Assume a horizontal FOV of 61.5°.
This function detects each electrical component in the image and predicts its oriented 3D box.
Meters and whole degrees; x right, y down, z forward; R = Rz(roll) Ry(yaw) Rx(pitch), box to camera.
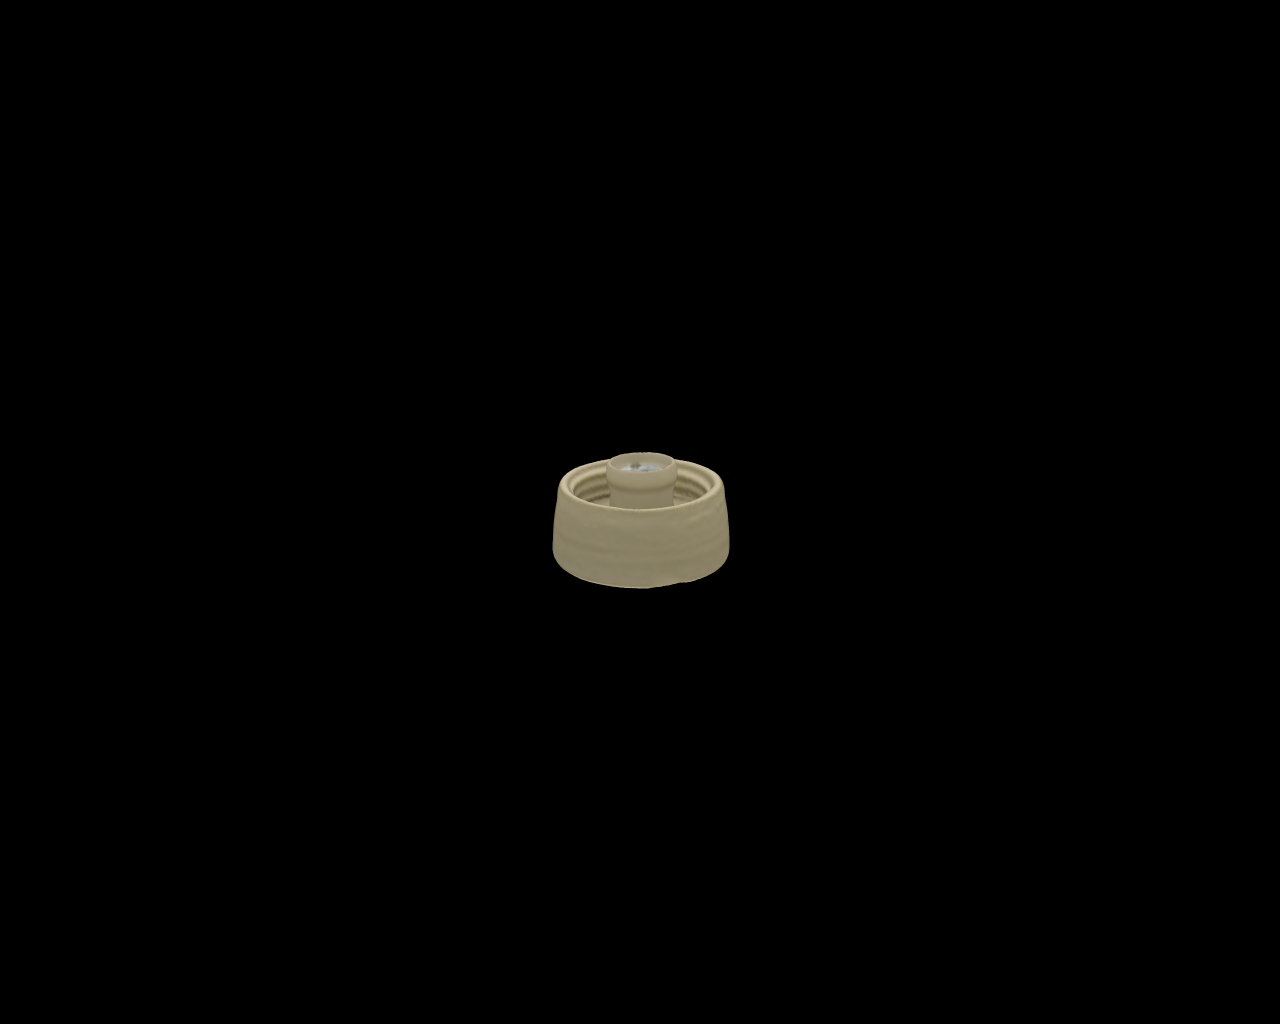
[{"bbox_3d":[0.001,-0.003,0.650,0.108,0.060,0.108,0,20,0],"label":"electrical component"}]
